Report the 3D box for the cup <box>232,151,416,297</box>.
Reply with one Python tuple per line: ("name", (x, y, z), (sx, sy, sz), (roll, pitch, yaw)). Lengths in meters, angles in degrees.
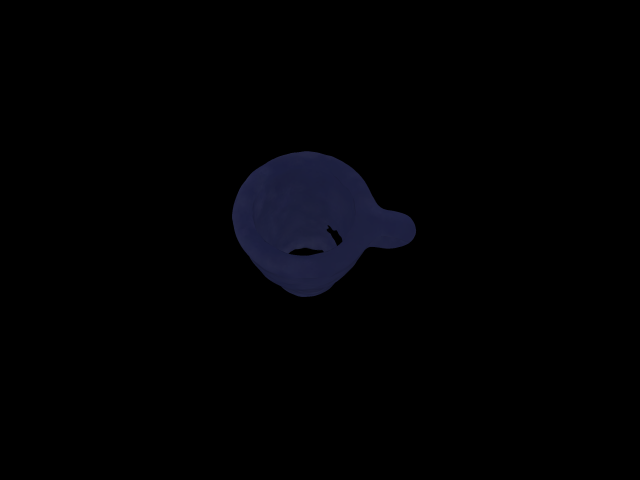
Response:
("cup", (0.004, 0.001, 0.400), (0.117, 0.095, 0.091), (6, 63, 3))
